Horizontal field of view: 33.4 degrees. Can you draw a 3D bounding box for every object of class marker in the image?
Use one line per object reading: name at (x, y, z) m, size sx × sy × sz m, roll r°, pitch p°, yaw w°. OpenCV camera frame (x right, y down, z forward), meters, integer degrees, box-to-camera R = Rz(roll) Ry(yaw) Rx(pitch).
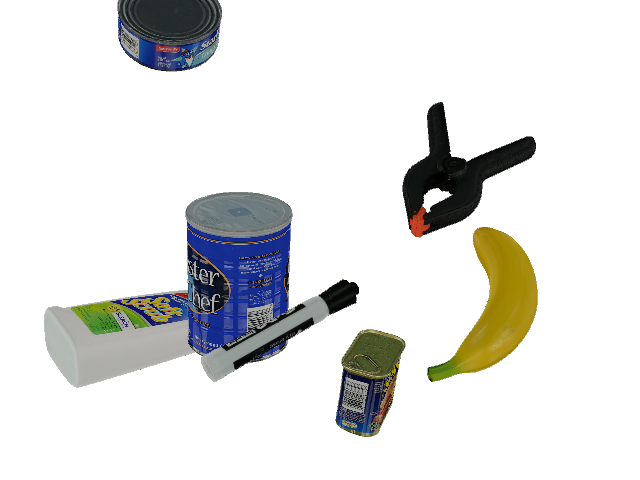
marker at (-0.025, 0.059, 0.723) m, size 0.121 × 0.020 × 0.020 m, roll -28°, pitch 11°, yaw -21°

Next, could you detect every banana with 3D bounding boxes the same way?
banana at (0.138, 0.043, 0.848) m, size 0.070 × 0.037 × 0.197 m, roll 7°, pitch 34°, yaw 17°

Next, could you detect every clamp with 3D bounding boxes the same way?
clamp at (0.128, -0.075, 1.090) m, size 0.120 × 0.039 × 0.171 m, roll 28°, pitch 55°, yaw 28°

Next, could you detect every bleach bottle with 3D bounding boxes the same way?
bleach bottle at (-0.179, 0.095, 1.222) m, size 0.250 × 0.068 × 0.103 m, roll -13°, pitch 32°, yaw -31°

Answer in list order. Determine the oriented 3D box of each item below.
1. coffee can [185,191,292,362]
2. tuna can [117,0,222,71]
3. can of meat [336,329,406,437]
coffee can at (-0.080, 0.035, 1.051) m, size 0.103 × 0.140 × 0.103 m, roll 2°, pitch 23°, yaw -1°
tuna can at (-0.126, -0.180, 0.890) m, size 0.086 × 0.086 × 0.034 m, roll 0°, pitch -40°, yaw -11°
can of meat at (0.056, 0.164, 1.224) m, size 0.057 × 0.084 × 0.102 m, roll 14°, pitch 25°, yaw 14°
